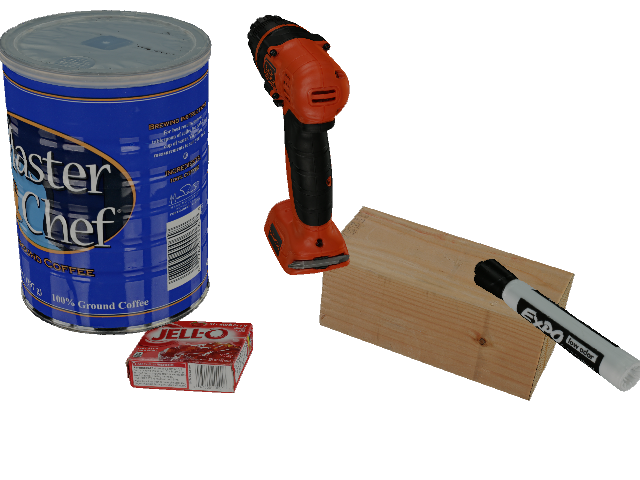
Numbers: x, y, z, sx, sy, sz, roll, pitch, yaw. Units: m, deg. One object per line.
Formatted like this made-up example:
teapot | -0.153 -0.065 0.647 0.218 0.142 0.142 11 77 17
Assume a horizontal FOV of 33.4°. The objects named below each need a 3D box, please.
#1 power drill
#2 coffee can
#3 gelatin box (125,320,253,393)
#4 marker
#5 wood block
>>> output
power drill | -0.021 -0.080 0.870 0.057 0.188 0.184 -9 27 -11
coffee can | -0.108 -0.037 0.554 0.103 0.140 0.103 3 28 -2
gelatin box | -0.106 0.093 0.876 0.089 0.030 0.073 2 22 9
marker | 0.130 0.044 0.604 0.020 0.020 0.121 0 28 -39
wood block | 0.112 0.055 0.975 0.206 0.091 0.090 19 38 19
